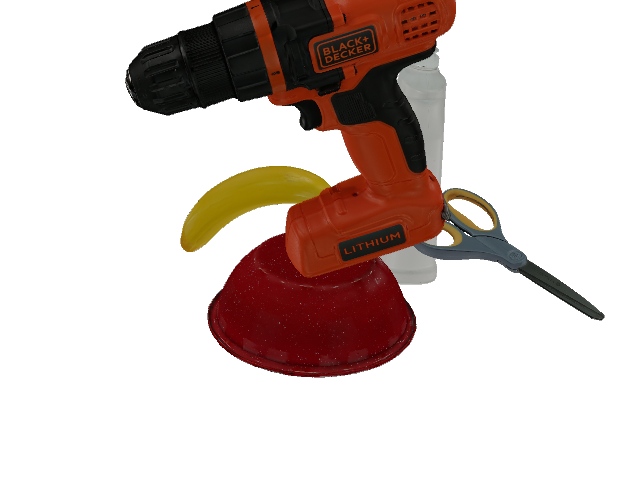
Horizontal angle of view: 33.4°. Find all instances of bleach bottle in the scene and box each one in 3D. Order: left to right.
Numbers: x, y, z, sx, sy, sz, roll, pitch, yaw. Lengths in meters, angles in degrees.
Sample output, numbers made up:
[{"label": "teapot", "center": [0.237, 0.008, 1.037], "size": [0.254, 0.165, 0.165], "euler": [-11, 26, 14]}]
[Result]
[{"label": "bleach bottle", "center": [0.102, -0.084, 1.162], "size": [0.068, 0.251, 0.102], "euler": [0, 26, -9]}]

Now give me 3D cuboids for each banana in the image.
[{"label": "banana", "center": [-0.068, -0.034, 1.041], "size": [0.198, 0.069, 0.037], "euler": [-12, 19, 29]}]

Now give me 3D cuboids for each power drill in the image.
[{"label": "power drill", "center": [-0.003, -0.063, 0.626], "size": [0.184, 0.057, 0.187], "euler": [-17, -44, 0]}]

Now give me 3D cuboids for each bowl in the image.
[{"label": "bowl", "center": [-0.005, 0.036, 0.812], "size": [0.162, 0.055, 0.162], "euler": [2, 27, -1]}]

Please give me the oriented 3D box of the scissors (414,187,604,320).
[{"label": "scissors", "center": [0.153, 0.020, 0.950], "size": [0.096, 0.016, 0.202], "euler": [-21, 46, -16]}]
